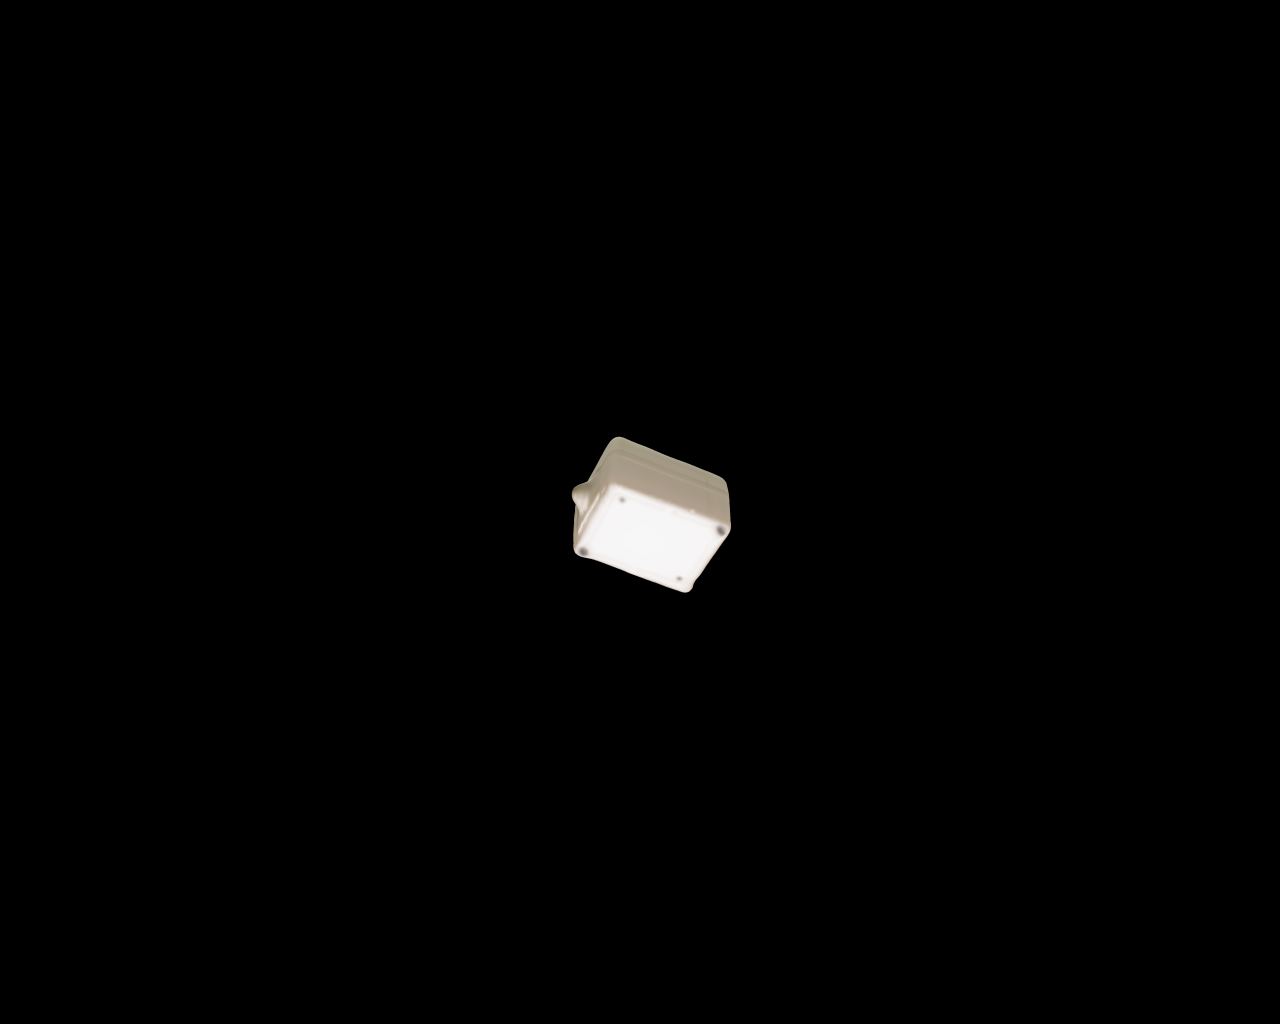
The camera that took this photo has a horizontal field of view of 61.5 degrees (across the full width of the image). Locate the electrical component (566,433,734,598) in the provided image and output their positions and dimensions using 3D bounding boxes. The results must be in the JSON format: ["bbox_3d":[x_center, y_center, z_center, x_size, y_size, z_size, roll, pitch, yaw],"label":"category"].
[{"bbox_3d":[0.001,-0.003,0.650,0.096,0.061,0.061,21,35,-15],"label":"electrical component"}]
